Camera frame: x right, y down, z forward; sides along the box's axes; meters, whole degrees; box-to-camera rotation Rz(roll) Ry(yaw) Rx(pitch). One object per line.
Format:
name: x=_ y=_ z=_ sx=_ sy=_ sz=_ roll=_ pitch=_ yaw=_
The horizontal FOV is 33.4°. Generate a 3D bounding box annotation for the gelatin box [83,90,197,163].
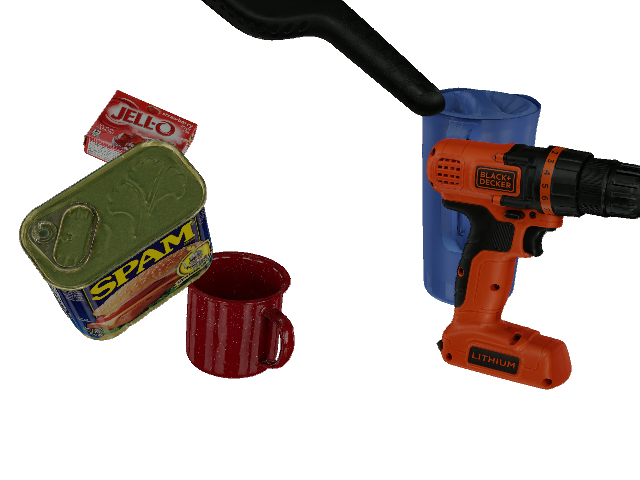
gelatin box: x=-0.176 y=-0.101 z=1.042 sx=0.089 sy=0.073 sz=0.030 roll=24 pitch=-41 yaw=-1

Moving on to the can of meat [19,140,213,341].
can of meat: x=-0.112 y=0.003 z=0.615 sx=0.102 sy=0.057 sz=0.084 roll=-35 pitch=-22 yaw=-16

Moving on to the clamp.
clamp: x=0.000 y=-0.167 z=0.750 sx=0.210 sy=0.164 sz=0.036 roll=5 pitch=-28 yaw=-9

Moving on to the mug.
mug: x=-0.066 y=0.070 z=0.924 sx=0.117 sy=0.081 sz=0.093 roll=25 pitch=32 yaw=35

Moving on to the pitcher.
pitcher: x=0.174 y=-0.046 z=1.230 sx=0.149 sy=0.243 sz=0.145 roll=-9 pitch=24 yaw=-21

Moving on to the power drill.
power drill: x=0.167 y=0.017 z=0.838 sx=0.185 sy=0.188 sz=0.057 roll=12 pitch=17 yaw=32
